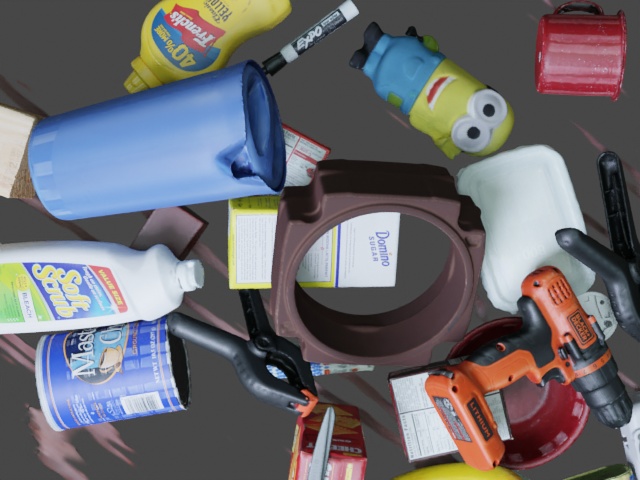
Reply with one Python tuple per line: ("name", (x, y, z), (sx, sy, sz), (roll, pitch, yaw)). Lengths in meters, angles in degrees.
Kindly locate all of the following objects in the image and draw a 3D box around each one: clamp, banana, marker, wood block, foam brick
("clamp", (-0.074, 0.114, 1.086), (0.120, 0.039, 0.172), (-21, 57, -34))
("banana", (0.134, 0.261, 1.120), (0.198, 0.069, 0.037), (-18, 103, 32))
("marker", (-0.012, -0.214, 1.137), (0.121, 0.020, 0.020), (-36, 92, 3))
("clamp", (0.318, 0.020, 1.108), (0.036, 0.164, 0.210), (-15, 121, 41))
("wood block", (-0.396, -0.118, 1.120), (0.206, 0.091, 0.090), (19, 93, 1))
("foam brick", (-0.163, -0.002, 1.140), (0.053, 0.051, 0.078), (35, 94, 0))

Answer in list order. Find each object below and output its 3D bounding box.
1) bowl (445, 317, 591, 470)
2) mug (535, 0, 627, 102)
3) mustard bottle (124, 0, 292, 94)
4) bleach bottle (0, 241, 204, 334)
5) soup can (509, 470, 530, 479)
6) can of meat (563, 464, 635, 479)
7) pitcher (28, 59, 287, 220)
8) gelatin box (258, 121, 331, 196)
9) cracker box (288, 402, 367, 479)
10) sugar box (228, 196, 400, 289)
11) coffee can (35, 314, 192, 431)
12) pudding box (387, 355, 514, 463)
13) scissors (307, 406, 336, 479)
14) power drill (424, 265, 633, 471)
("bowl", (0.203, 0.158, 1.136), (0.162, 0.055, 0.162), (0, 94, 2))
("mug", (0.267, -0.201, 1.102), (0.081, 0.093, 0.117), (3, 63, 6))
("mustard bottle", (-0.129, -0.219, 1.121), (0.191, 0.058, 0.096), (-40, 90, 4))
("bleach bottle", (-0.241, 0.040, 1.104), (0.251, 0.068, 0.102), (-7, 100, 18))
("soup can", (0.192, 0.302, 1.139), (0.068, 0.068, 0.102), (20, 93, 0))
("can of meat", (0.298, 0.295, 1.142), (0.102, 0.057, 0.084), (-19, 90, 3))
("pitcher", (-0.160, -0.097, 1.079), (0.243, 0.149, 0.145), (-10, 79, 14))
("gelatin box", (-0.040, -0.076, 1.142), (0.073, 0.030, 0.089), (28, 95, 1))
("cracker box", (0.001, 0.265, 1.069), (0.072, 0.213, 0.164), (7, 94, 0))
("sugar box", (-0.007, 0.001, 1.118), (0.176, 0.048, 0.093), (-1, 115, -8))
("coffee can", (-0.215, 0.139, 1.124), (0.140, 0.103, 0.103), (-10, 93, 2))
("pudding box", (0.133, 0.170, 1.092), (0.113, 0.039, 0.090), (-13, 93, 4))
("scissors", (0.005, 0.257, 0.952), (0.096, 0.016, 0.202), (27, 95, 0))
("power drill", (0.208, 0.144, 1.051), (0.187, 0.057, 0.184), (-33, 95, -22))
